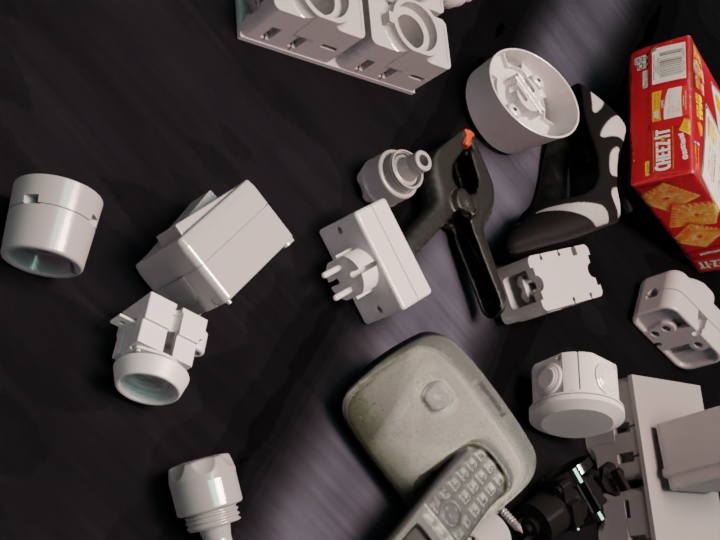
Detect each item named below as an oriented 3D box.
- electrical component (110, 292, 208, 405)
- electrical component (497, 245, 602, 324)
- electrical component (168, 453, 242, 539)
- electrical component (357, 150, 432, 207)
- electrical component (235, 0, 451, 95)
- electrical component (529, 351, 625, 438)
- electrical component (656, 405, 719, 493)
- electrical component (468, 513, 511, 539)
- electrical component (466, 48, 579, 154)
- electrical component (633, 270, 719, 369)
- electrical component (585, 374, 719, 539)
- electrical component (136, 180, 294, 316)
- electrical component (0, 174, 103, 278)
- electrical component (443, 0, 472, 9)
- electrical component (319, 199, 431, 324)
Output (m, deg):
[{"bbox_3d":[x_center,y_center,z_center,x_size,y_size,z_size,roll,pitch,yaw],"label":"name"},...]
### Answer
[{"bbox_3d":[-0.131,0.053,0.689,0.066,0.048,0.055,31,47,-30],"label":"electrical component"},{"bbox_3d":[0.162,0.014,0.957,0.089,0.056,0.050,-11,81,-43],"label":"electrical component"},{"bbox_3d":[-0.095,0.150,0.682,0.043,0.043,0.062,-8,80,-43],"label":"electrical component"},{"bbox_3d":[0.031,-0.078,0.873,0.043,0.062,0.043,17,63,-36],"label":"electrical component"},{"bbox_3d":[-0.010,-0.227,0.898,0.186,0.060,0.105,10,67,-39],"label":"electrical component"},{"bbox_3d":[0.185,0.109,0.924,0.080,0.080,0.051,26,52,-32],"label":"electrical component"},{"bbox_3d":[0.321,0.150,0.917,0.078,0.113,0.057,12,62,-38],"label":"electrical component"},{"bbox_3d":[0.082,0.214,0.816,0.078,0.040,0.040,-29,93,-44],"label":"electrical component"},{"bbox_3d":[0.150,-0.159,1.010,0.099,0.064,0.099,17,63,-36],"label":"electrical component"},{"bbox_3d":[0.326,0.047,1.090,0.095,0.054,0.059,41,51,-22],"label":"electrical component"},{"bbox_3d":[0.267,0.197,0.973,0.105,0.060,0.186,12,66,-38],"label":"electrical component"},{"bbox_3d":[-0.097,-0.019,0.735,0.061,0.062,0.096,53,47,-12],"label":"electrical component"},{"bbox_3d":[-0.191,-0.026,0.662,0.055,0.055,0.047,23,63,-33],"label":"electrical component"},{"bbox_3d":[0.084,-0.266,1.010,0.062,0.048,0.048,2,72,-48],"label":"electrical component"},{"bbox_3d":[0.000,0.000,0.824,0.076,0.047,0.083,-29,93,-44],"label":"electrical component"}]
